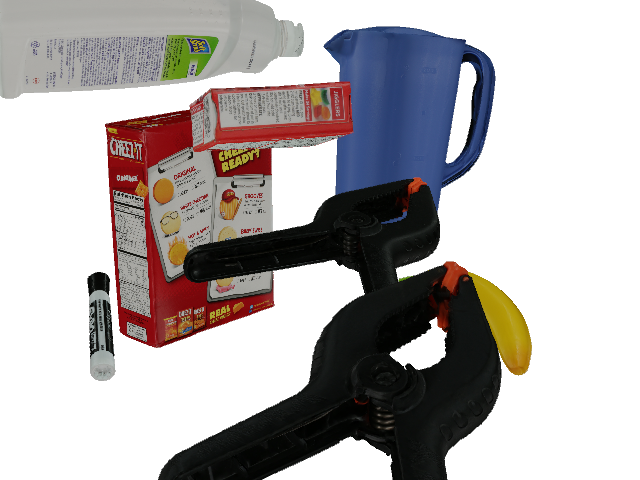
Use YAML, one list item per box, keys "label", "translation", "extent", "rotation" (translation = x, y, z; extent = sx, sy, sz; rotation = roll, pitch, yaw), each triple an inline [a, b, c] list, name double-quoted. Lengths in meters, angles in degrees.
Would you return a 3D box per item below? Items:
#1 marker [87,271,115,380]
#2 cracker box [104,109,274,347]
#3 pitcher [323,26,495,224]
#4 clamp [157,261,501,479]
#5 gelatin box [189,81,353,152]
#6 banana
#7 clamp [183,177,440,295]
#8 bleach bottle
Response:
- label: "marker"
  translation: [-0.177, 0.066, 0.860]
  extent: [0.020, 0.020, 0.121]
  rotation: [0, 35, -14]
- label: "cracker box"
  translation: [-0.126, -0.020, 1.061]
  extent: [0.072, 0.214, 0.163]
  rotation: [13, 21, 41]
- label: "pitcher"
  translation: [0.088, -0.105, 1.148]
  extent: [0.149, 0.243, 0.144]
  rotation: [11, 13, 31]
- label: "clamp"
  translation: [0.031, 0.074, 0.427]
  extent: [0.120, 0.039, 0.171]
  rotation: [30, 51, 21]
- label: "gelatin box"
  translation: [-0.029, -0.066, 0.576]
  extent: [0.073, 0.030, 0.089]
  rotation: [-5, 3, -13]
- label: "banana"
  translation: [0.166, 0.075, 1.117]
  extent: [0.069, 0.037, 0.198]
  rotation: [-38, 40, -13]
- label: "clamp"
  translation: [0.015, 0.001, 0.761]
  extent: [0.165, 0.036, 0.209]
  rotation: [14, 29, 21]
- label: "bleach bottle"
  translation: [-0.140, -0.165, 0.890]
  extent: [0.250, 0.068, 0.103]
  rotation: [-1, -27, -16]
